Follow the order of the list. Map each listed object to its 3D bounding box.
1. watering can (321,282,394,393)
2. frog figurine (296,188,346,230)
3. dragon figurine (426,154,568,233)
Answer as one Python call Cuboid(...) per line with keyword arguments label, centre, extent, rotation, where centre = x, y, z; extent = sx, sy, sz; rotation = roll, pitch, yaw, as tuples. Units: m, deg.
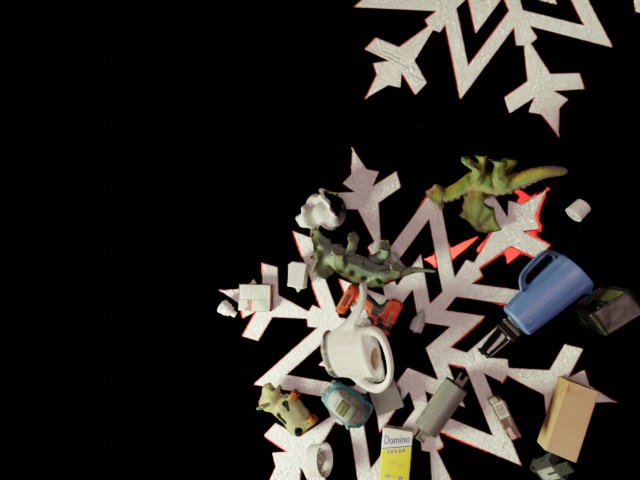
Cuboid(label="watering can", centre=(0.103, 0.300, 1.563), extent=(0.223, 0.105, 0.346), rotation=(-12, 96, 31))
Cuboid(label="frog figurine", centre=(0.005, -0.085, 1.693), extent=(0.137, 0.125, 0.156), rotation=(49, 129, 2))
Cuboid(label="dragon figurine", centre=(0.542, -0.142, 1.619), extent=(0.411, 0.123, 0.240), rotation=(10, 102, 12))
